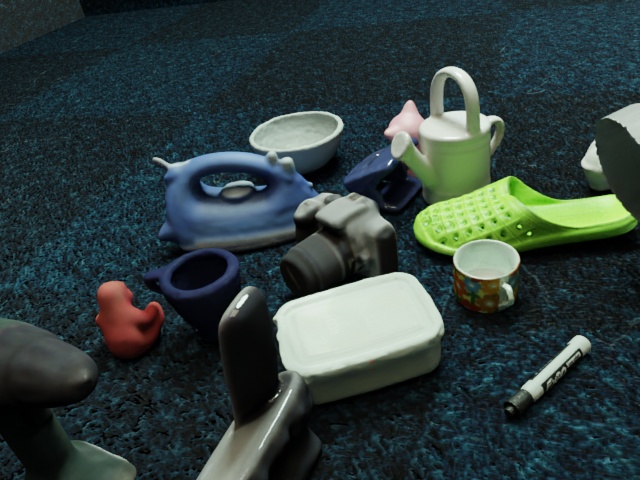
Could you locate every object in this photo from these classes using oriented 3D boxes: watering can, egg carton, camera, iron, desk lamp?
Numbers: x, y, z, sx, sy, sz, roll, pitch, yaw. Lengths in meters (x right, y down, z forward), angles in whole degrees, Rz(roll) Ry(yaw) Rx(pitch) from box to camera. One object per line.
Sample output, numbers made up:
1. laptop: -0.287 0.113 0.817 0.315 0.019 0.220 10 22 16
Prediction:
1. watering can: 0.185 -0.143 0.807 0.100 0.194 0.173 22 45 40
2. egg carton: 0.445 -0.121 0.813 0.107 0.069 0.151 18 43 37
3. camera: 0.007 0.003 0.724 0.137 0.101 0.142 -32 39 -29
4. iron: -0.112 -0.071 0.831 0.258 0.142 0.118 -7 33 5
5. desk lamp: 0.395 -0.055 0.596 0.203 0.214 0.117 -12 33 -1

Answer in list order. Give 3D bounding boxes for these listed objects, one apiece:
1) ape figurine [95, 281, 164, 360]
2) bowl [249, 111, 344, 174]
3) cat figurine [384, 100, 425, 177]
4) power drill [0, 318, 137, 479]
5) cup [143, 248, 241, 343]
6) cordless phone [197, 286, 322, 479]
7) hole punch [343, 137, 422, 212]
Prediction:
1. ape figurine: -0.230 0.087 0.672 0.077 0.092 0.076 -1 34 15
2. bowl: -0.036 -0.162 1.008 0.167 0.075 0.167 -7 33 5
3. cat figurine: 0.163 -0.166 0.917 0.128 0.118 0.067 -12 33 -1
4. power drill: -0.235 0.147 0.476 0.228 0.209 0.076 9 38 28
5. cup: -0.142 0.071 0.668 0.117 0.095 0.092 -2 34 14
6. cordless phone: -0.070 0.140 0.460 0.094 0.185 0.148 4 36 22
7. hole punch: 0.092 -0.103 0.868 0.100 0.091 0.109 11 39 30
